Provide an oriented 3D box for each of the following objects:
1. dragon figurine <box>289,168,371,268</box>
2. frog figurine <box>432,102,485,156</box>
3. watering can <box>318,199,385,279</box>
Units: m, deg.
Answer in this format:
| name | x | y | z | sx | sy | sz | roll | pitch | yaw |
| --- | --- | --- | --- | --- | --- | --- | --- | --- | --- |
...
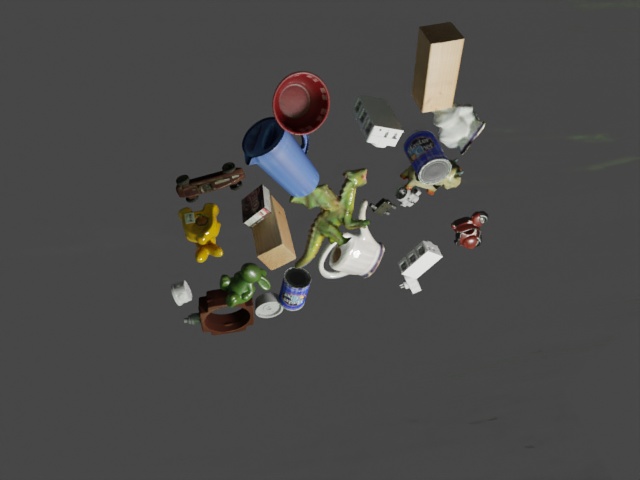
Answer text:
| name | x | y | z | sx | sy | sz | roll | pitch | yaw |
| --- | --- | --- | --- | --- | --- | --- | --- | --- | --- |
| dragon figurine | 0.005 | -0.084 | 1.661 | 0.406 | 0.124 | 0.240 | -36 | 109 | 18 |
| frog figurine | 0.390 | -0.348 | 1.519 | 0.159 | 0.125 | 0.134 | 35 | 136 | -1 |
| watering can | 0.137 | 0.019 | 1.829 | 0.223 | 0.106 | 0.342 | 18 | 121 | -31 |
